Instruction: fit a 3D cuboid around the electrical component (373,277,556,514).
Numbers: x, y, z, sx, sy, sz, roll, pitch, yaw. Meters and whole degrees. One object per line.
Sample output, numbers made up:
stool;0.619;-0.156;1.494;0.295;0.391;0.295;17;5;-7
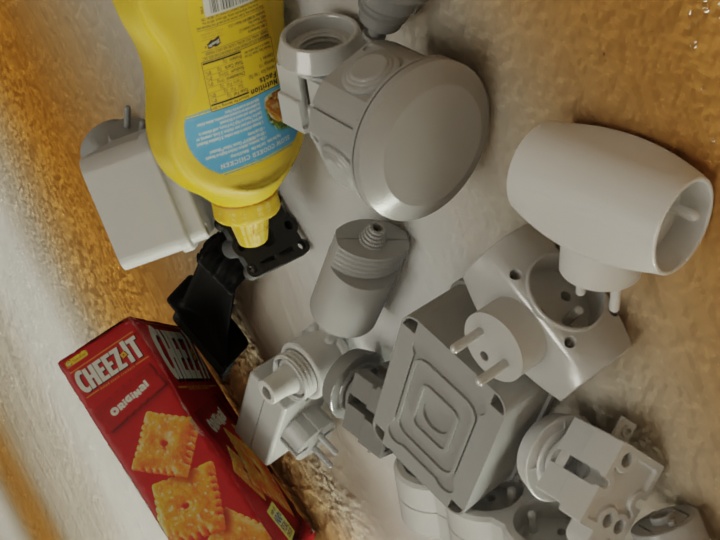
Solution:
electrical component;0.060;0.068;0.587;0.078;0.057;0.113;43;143;26

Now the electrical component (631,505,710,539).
electrical component;0.161;0.150;0.530;0.044;0.044;0.065;-20;93;57

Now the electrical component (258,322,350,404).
electrical component;-0.038;0.067;0.714;0.048;0.062;0.048;33;138;35

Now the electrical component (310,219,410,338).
electrical component;0.000;0.000;0.629;0.043;0.043;0.081;48;145;19

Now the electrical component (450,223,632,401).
electrical component;0.077;0.027;0.513;0.077;0.079;0.044;53;148;13

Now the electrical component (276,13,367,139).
electrical component;-0.018;-0.103;0.575;0.066;0.048;0.055;32;145;37

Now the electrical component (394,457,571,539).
electrical component;0.079;0.157;0.632;0.138;0.052;0.073;21;130;45

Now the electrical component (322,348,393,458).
electrical component;0.010;0.080;0.672;0.055;0.048;0.066;33;121;35

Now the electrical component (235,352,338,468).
electrical component;-0.043;0.109;0.767;0.076;0.047;0.083;44;144;19

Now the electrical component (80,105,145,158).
electrical component;-0.165;-0.084;0.786;0.077;0.044;0.079;44;144;24

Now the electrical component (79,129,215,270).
electrical component;-0.131;-0.054;0.704;0.113;0.057;0.078;-92;-18;-76

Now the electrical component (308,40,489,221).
electrical component;0.019;-0.068;0.520;0.051;0.080;0.080;35;139;42

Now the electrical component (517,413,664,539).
electrical component;0.113;0.101;0.543;0.048;0.066;0.055;33;176;-36

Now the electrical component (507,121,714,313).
electrical component;0.107;-0.017;0.472;0.077;0.043;0.079;29;136;38

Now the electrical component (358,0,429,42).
electrical component;0.017;-0.138;0.505;0.040;0.040;0.078;49;145;18
